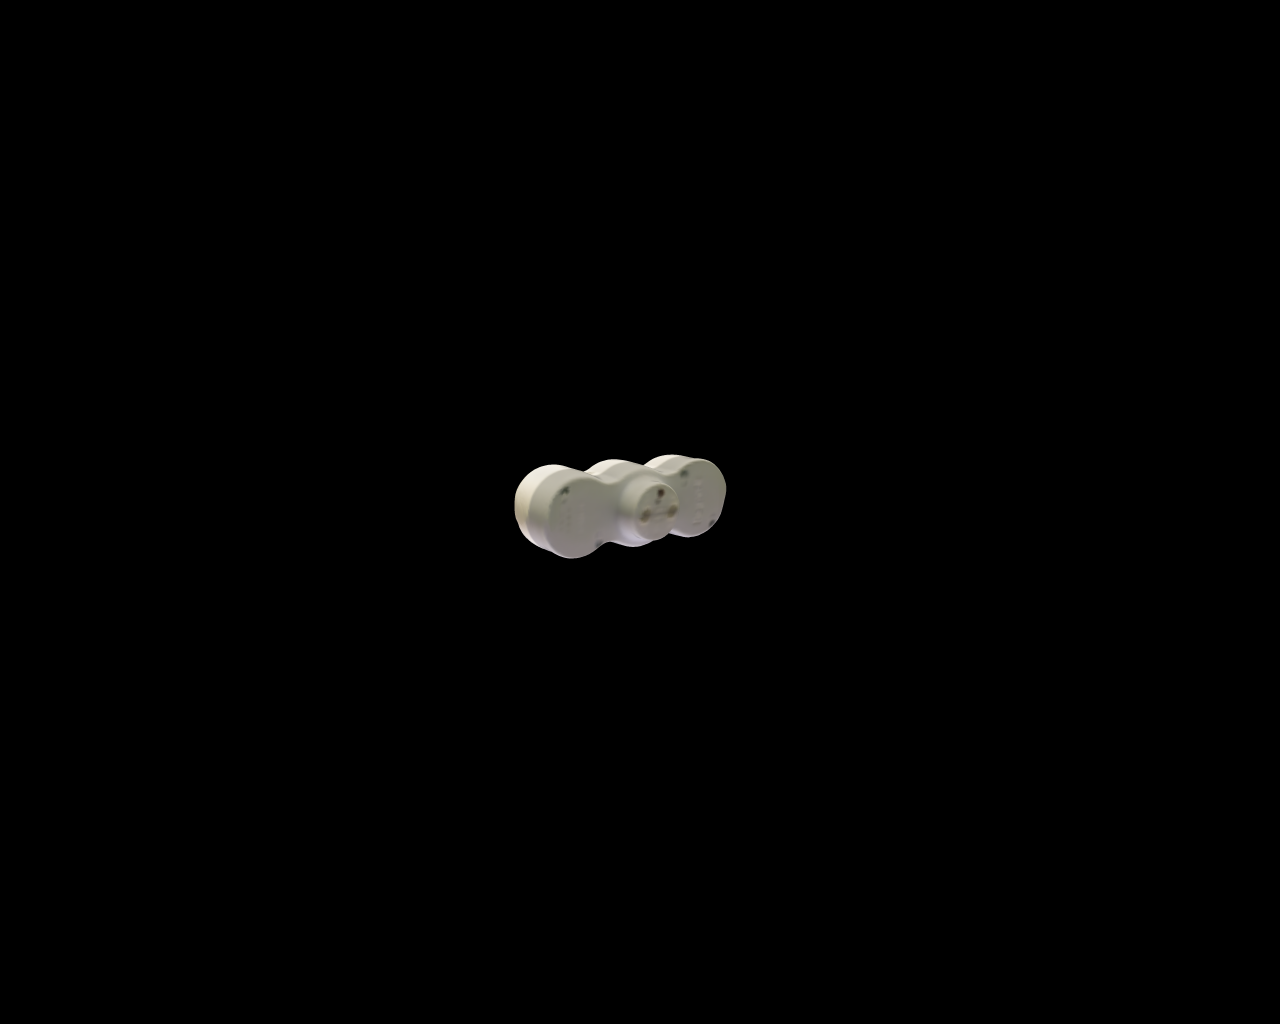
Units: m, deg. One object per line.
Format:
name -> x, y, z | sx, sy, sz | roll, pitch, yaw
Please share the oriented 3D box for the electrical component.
electrical component -> 0.001, -0.003, 0.650 | 0.138, 0.052, 0.074 | -8, 14, -35
